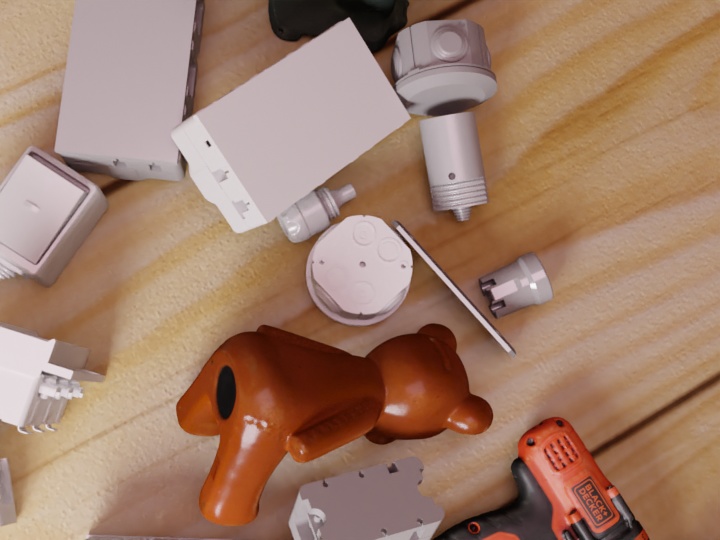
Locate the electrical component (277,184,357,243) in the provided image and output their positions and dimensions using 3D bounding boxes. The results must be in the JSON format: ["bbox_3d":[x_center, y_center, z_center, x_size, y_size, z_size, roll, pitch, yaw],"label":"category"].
[{"bbox_3d":[-0.032,-0.047,0.821,0.061,0.035,0.035,-28,84,-11],"label":"electrical component"}]

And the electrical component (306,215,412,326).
[{"bbox_3d":[0.000,0.000,0.807,0.080,0.051,0.080,1,80,-4],"label":"electrical component"}]

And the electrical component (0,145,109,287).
[{"bbox_3d":[-0.239,-0.034,0.789,0.062,0.061,0.096,33,79,2],"label":"electrical component"}]

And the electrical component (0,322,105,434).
[{"bbox_3d":[-0.228,0.075,0.740,0.079,0.121,0.063,18,82,-1],"label":"electrical component"}]

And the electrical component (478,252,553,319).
[{"bbox_3d":[0.119,0.013,0.821,0.046,0.040,0.040,-23,83,-2],"label":"electrical component"}]

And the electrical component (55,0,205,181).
[{"bbox_3d":[-0.171,-0.148,0.814,0.089,0.061,0.150,5,80,-4],"label":"electrical component"}]

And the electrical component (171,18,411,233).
[{"bbox_3d":[-0.051,-0.105,0.790,0.150,0.062,0.089,-39,102,-28],"label":"electrical component"}]

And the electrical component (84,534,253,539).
[{"bbox_3d":[-0.106,0.244,0.752,0.186,0.060,0.105,3,80,-4],"label":"electrical component"}]

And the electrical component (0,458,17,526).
[{"bbox_3d":[-0.293,0.168,0.755,0.089,0.050,0.055,-10,81,-6],"label":"electrical component"}]

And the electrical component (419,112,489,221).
[{"bbox_3d":[0.073,-0.078,0.828,0.043,0.043,0.081,-10,95,-6],"label":"electrical component"}]

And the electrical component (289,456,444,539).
[{"bbox_3d":[0.003,0.170,0.729,0.089,0.055,0.050,-10,56,-22],"label":"electrical component"}]

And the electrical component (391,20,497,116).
[{"bbox_3d":[0.063,-0.153,0.824,0.080,0.080,0.051,-5,76,-5],"label":"electrical component"}]
